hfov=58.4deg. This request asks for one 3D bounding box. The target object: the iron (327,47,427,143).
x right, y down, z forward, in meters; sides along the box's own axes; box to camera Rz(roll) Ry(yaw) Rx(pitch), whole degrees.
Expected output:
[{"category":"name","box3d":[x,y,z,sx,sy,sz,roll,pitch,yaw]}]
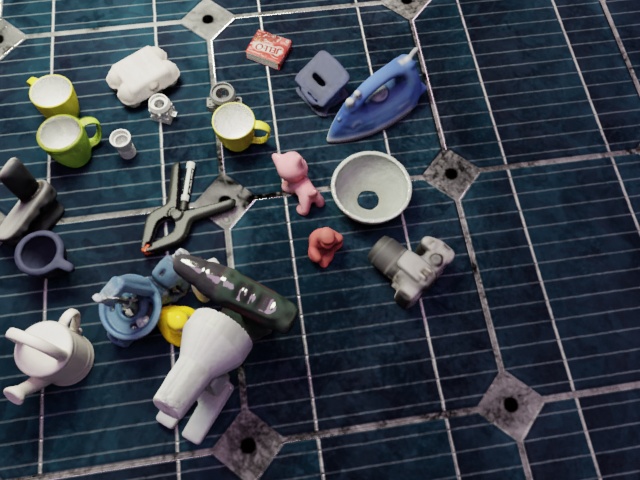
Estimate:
[{"category":"iron","box3d":[0.119,-0.318,1.255,0.258,0.141,0.118,-38,74,-15]}]

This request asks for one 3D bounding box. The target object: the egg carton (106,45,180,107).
[{"category":"egg carton","box3d":[-0.399,-0.370,1.299,0.150,0.069,0.107,-37,74,-14]}]

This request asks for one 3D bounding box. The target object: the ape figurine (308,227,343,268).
[{"category":"ape figurine","box3d":[0.011,0.004,1.152,0.078,0.092,0.076,-19,70,-9]}]

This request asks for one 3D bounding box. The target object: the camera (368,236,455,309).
[{"category":"camera","box3d":[0.175,0.040,1.138,0.136,0.101,0.143,40,73,13]}]

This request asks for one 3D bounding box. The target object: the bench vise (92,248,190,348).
[{"category":"bench vise","box3d":[-0.333,0.084,1.041,0.121,0.220,0.207,20,69,7]}]

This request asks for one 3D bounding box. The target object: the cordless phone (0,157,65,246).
[{"category":"cordless phone","box3d":[-0.595,-0.074,1.115,0.094,0.185,0.148,21,69,7]}]

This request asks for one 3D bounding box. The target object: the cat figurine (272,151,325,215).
[{"category":"cat figurine","box3d":[-0.044,-0.129,1.189,0.067,0.118,0.127,-33,73,-13]}]

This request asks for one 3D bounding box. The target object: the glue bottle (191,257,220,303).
[{"category":"glue bottle","box3d":[-0.212,0.065,1.078,0.078,0.173,0.037,-36,73,-14]}]

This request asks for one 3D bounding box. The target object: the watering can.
[{"category":"watering can","box3d":[-0.480,0.202,1.005,0.101,0.194,0.173,2,68,0]}]

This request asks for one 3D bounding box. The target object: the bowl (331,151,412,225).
[{"category":"bowl","box3d":[0.106,-0.098,1.204,0.167,0.075,0.167,1,68,-1]}]

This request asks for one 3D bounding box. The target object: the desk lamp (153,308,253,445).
[{"category":"desk lamp","box3d":[-0.206,0.237,0.988,0.118,0.213,0.203,27,70,9]}]

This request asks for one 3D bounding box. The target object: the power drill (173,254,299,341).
[{"category":"power drill","box3d":[-0.148,0.113,1.042,0.229,0.208,0.076,22,70,7]}]

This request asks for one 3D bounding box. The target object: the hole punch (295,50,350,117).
[{"category":"hole punch","box3d":[0.005,-0.353,1.293,0.101,0.091,0.108,-38,74,-15]}]

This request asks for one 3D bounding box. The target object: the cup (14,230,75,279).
[{"category":"cup","box3d":[-0.519,0.044,1.119,0.117,0.095,0.092,23,70,8]}]

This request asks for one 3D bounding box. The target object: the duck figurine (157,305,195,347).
[{"category":"duck figurine","box3d":[-0.267,0.157,1.087,0.104,0.086,0.077,29,71,10]}]
